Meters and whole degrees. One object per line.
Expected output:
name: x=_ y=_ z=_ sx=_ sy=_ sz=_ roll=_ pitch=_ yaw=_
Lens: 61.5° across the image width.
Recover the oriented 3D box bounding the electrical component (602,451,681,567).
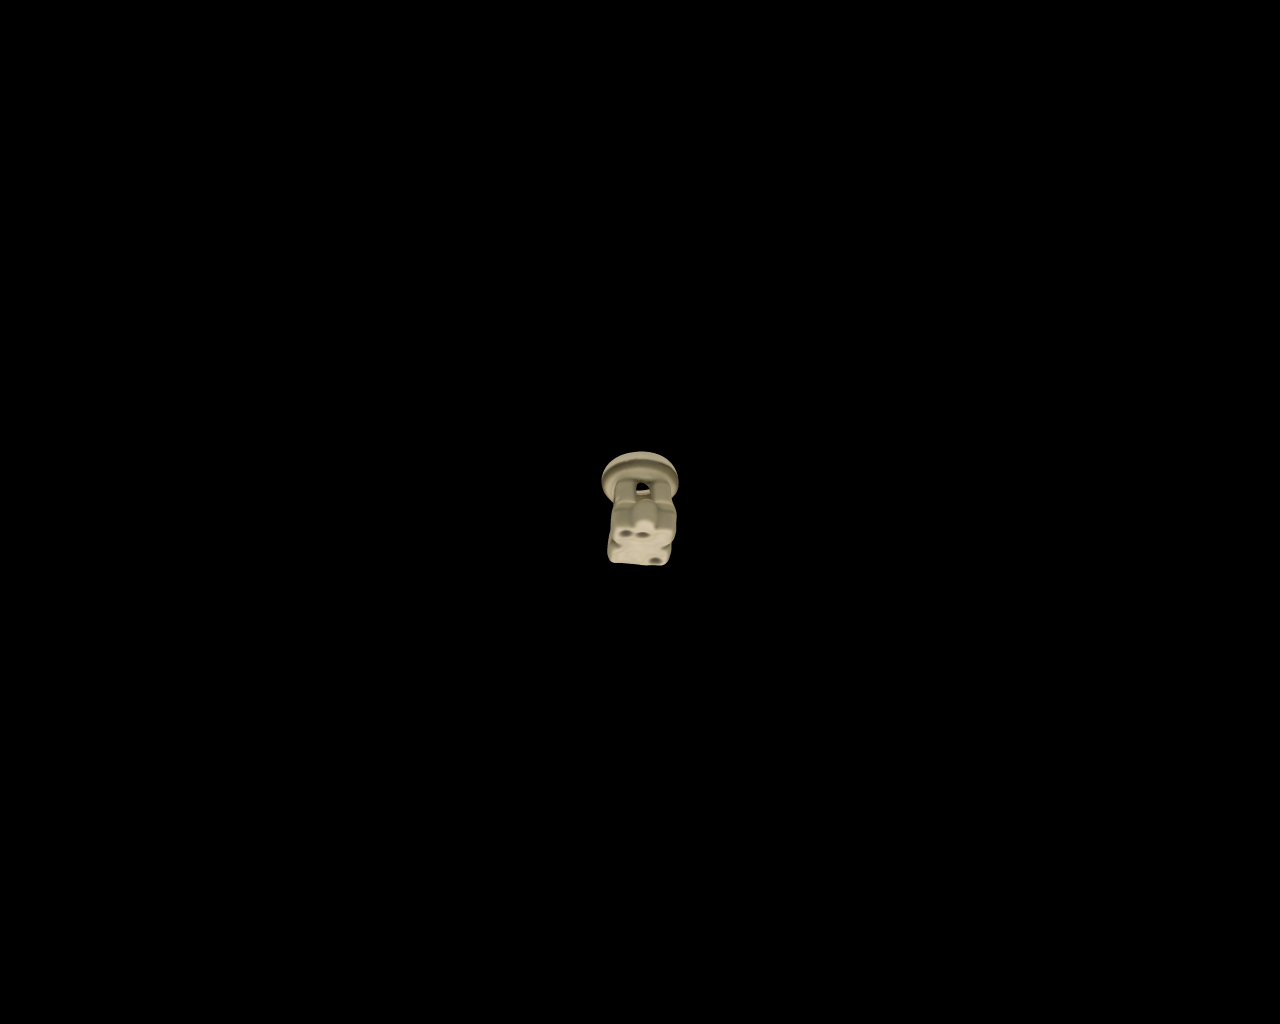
electrical component: x=0.001 y=-0.003 z=0.650 sx=0.048 sy=0.055 sz=0.066 roll=3 pitch=-33 yaw=-5
